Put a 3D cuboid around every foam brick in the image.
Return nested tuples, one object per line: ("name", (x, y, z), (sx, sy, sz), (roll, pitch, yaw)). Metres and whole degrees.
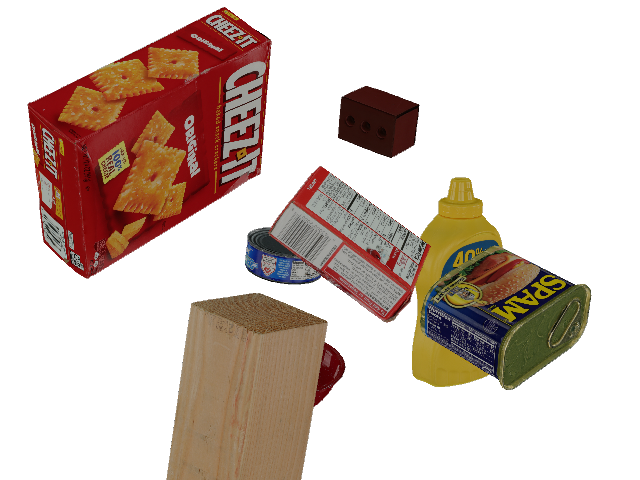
("foam brick", (0.066, -0.136, 1.218), (0.078, 0.053, 0.051), (24, 35, 30))

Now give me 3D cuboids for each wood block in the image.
("wood block", (-0.070, 0.161, 0.954), (0.090, 0.206, 0.090), (20, 17, 37))

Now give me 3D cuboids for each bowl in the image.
("bowl", (-0.051, 0.173, 1.335), (0.162, 0.055, 0.162), (3, 22, -2))

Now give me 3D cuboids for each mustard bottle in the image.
("mustard bottle", (0.130, 0.036, 1.005), (0.096, 0.192, 0.058), (-11, 17, -34))

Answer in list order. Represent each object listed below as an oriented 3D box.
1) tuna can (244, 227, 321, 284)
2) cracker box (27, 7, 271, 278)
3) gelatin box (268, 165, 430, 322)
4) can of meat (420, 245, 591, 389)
("tuna can", (-0.037, 0.016, 1.135), (0.086, 0.034, 0.086), (8, 19, -3))
("cracker box", (-0.142, -0.084, 0.929), (0.072, 0.164, 0.213), (38, 53, 25))
("gelatin box", (0.019, 0.001, 0.638), (0.089, 0.030, 0.073), (37, 24, -2))
("can of meat", (0.137, 0.054, 0.801), (0.101, 0.057, 0.084), (-27, 41, -33))
